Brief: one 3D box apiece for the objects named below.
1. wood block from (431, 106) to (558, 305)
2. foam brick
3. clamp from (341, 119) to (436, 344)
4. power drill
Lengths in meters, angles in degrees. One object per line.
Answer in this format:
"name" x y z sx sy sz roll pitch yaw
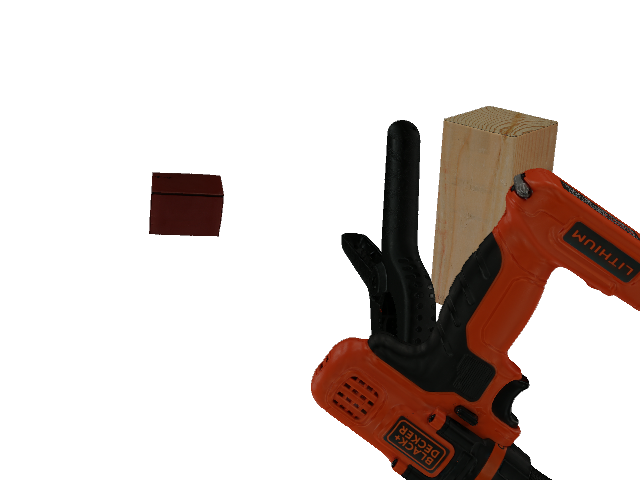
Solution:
"wood block" 0.184 -0.029 1.143 0.090 0.206 0.090 20 27 38
"foam brick" -0.147 -0.040 1.162 0.078 0.051 0.053 2 28 -8
"clamp" 0.060 0.023 0.824 0.036 0.210 0.165 1 -42 -14
"power drill" 0.114 0.070 0.588 0.184 0.188 0.057 36 13 -3
